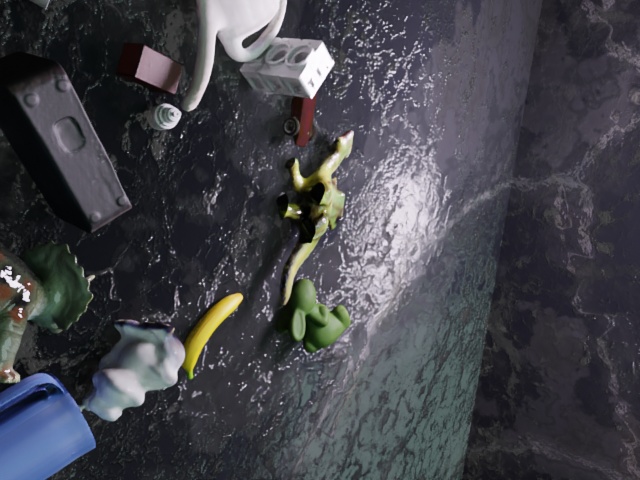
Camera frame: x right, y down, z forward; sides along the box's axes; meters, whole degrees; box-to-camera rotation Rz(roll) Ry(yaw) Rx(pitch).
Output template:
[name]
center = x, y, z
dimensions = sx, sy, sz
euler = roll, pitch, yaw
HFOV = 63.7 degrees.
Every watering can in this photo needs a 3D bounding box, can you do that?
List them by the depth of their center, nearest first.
[watering can]
center = -0.155, -0.385, 0.836
dimensions = 0.104, 0.355, 0.219
euler = 7, -40, 30

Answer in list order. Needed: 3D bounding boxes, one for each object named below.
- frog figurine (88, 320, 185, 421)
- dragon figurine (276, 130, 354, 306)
[frog figurine]
center = -0.305, 0.222, 0.862
dimensions = 0.137, 0.162, 0.120
euler = 10, -23, 3
[dragon figurine]
center = 0.004, -0.061, 1.205
dimensions = 0.123, 0.408, 0.243
euler = 17, 9, 28
